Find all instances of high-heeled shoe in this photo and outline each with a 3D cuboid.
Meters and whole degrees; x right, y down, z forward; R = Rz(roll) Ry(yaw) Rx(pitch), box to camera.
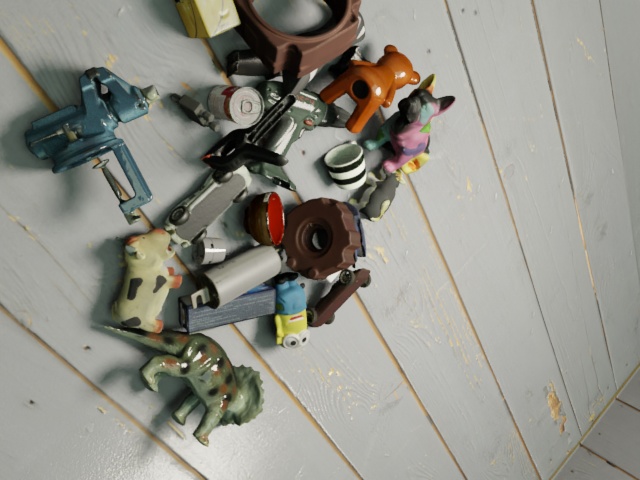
[{"bbox_3d":[0.012,-0.365,1.075,0.145,0.086,0.248,30,81,-51],"label":"high-heeled shoe"}]

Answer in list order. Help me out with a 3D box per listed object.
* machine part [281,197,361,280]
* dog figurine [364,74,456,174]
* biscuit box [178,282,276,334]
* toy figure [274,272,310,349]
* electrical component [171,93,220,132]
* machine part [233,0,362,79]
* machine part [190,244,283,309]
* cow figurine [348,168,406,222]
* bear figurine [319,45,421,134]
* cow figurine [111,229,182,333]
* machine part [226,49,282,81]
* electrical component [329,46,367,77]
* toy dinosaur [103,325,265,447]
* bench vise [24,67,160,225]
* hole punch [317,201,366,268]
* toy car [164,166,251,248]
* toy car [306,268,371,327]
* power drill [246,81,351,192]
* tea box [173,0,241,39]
[{"bbox_3d":[-0.002,-0.003,1.137,0.056,0.180,0.179,12,100,-62],"label":"machine part"},{"bbox_3d":[0.215,-0.251,1.177,0.191,0.108,0.219,-6,147,-44],"label":"dog figurine"},{"bbox_3d":[-0.191,0.138,1.129,0.202,0.059,0.062,-8,110,-33],"label":"biscuit box"},{"bbox_3d":[-0.067,0.160,1.213,0.082,0.089,0.180,-8,103,0],"label":"toy figure"},{"bbox_3d":[-0.226,-0.231,0.971,0.021,0.094,0.063,-56,166,-10],"label":"electrical component"},{"bbox_3d":[-0.044,-0.409,0.957,0.201,0.087,0.201,-36,83,-19],"label":"machine part"},{"bbox_3d":[-0.163,0.069,1.090,0.243,0.079,0.079,-28,121,-41],"label":"machine part"},{"bbox_3d":[0.147,-0.119,1.254,0.068,0.098,0.167,38,83,-31],"label":"cow figurine"},{"bbox_3d":[0.111,-0.320,1.104,0.120,0.132,0.196,49,40,-2],"label":"bear figurine"},{"bbox_3d":[-0.328,0.069,0.996,0.127,0.086,0.194,17,99,-41],"label":"cow figurine"},{"bbox_3d":[-0.118,-0.340,1.022,0.139,0.039,0.084,-25,128,-39],"label":"machine part"},{"bbox_3d":[0.081,-0.349,1.158,0.075,0.048,0.119,-51,126,-9],"label":"electrical component"},{"bbox_3d":[-0.248,0.270,1.107,0.192,0.131,0.404,-44,123,-30],"label":"toy dinosaur"},{"bbox_3d":[-0.338,-0.145,0.874,0.224,0.129,0.240,-28,103,-16],"label":"bench vise"},{"bbox_3d":[0.063,-0.020,1.223,0.092,0.116,0.142,-27,120,-34],"label":"hole punch"},{"bbox_3d":[-0.216,-0.071,1.042,0.202,0.056,0.073,-46,132,-11],"label":"toy car"},{"bbox_3d":[0.038,0.131,1.255,0.089,0.053,0.202,12,125,-49],"label":"toy car"},{"bbox_3d":[-0.048,-0.206,1.097,0.232,0.086,0.207,20,98,-37],"label":"power drill"},{"bbox_3d":[-0.208,-0.429,0.893,0.068,0.098,0.169,-35,121,-21],"label":"tea box"}]
